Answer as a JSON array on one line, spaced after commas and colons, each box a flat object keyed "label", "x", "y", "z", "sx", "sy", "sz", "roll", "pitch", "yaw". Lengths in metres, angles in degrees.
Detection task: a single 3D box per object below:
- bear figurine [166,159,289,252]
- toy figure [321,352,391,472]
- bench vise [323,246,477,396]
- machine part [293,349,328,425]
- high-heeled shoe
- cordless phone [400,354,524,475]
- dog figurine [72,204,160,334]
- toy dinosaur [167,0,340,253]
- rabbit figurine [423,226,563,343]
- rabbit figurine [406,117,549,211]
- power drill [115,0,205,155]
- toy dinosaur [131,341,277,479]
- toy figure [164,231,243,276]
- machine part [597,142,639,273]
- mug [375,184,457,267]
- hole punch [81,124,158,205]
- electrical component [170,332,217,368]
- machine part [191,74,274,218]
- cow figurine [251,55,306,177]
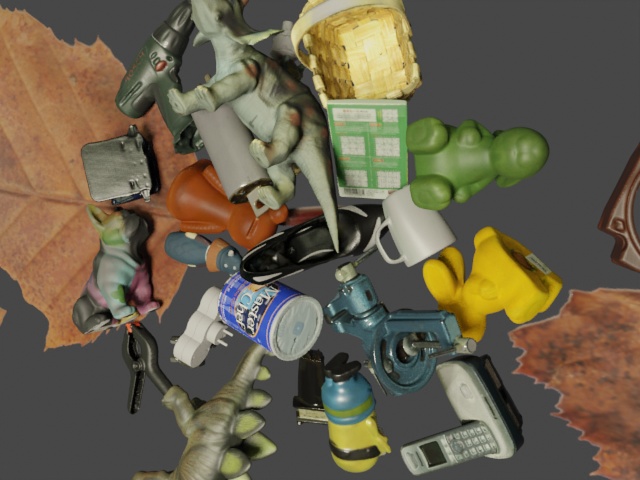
[{"label": "bear figurine", "x": -0.150, "y": -0.051, "z": 0.900, "sx": 0.196, "sy": 0.132, "sz": 0.120, "roll": 21, "pitch": 101, "yaw": 1}, {"label": "toy figure", "x": 0.045, "y": 0.265, "z": 0.817, "sx": 0.089, "sy": 0.082, "sz": 0.180, "roll": -17, "pitch": 109, "yaw": 0}, {"label": "bench vise", "x": 0.114, "y": 0.123, "z": 0.760, "sx": 0.241, "sy": 0.129, "sz": 0.223, "roll": -13, "pitch": 95, "yaw": 57}, {"label": "machine part", "x": -0.011, "y": 0.239, "z": 0.870, "sx": 0.084, "sy": 0.039, "sz": 0.138, "roll": -1, "pitch": 106, "yaw": 20}, {"label": "high-heeled shoe", "x": -0.002, "y": -0.002, "z": 0.804, "sx": 0.249, "sy": 0.145, "sz": 0.086, "roll": -28, "pitch": 80, "yaw": 12}, {"label": "cordless phone", "x": 0.186, "y": 0.256, "z": 0.783, "sx": 0.184, "sy": 0.088, "sz": 0.146, "roll": -31, "pitch": 81, "yaw": 24}, {"label": "dog figurine", "x": -0.386, "y": 0.045, "z": 0.986, "sx": 0.192, "sy": 0.108, "sz": 0.219, "roll": -22, "pitch": 80, "yaw": 23}, {"label": "toy dinosaur", "x": -0.064, "y": -0.183, "z": 0.757, "sx": 0.404, "sy": 0.131, "sz": 0.192, "roll": 49, "pitch": 64, "yaw": -11}, {"label": "rabbit figurine", "x": 0.219, "y": 0.077, "z": 0.750, "sx": 0.162, "sy": 0.122, "sz": 0.173, "roll": 40, "pitch": 124, "yaw": 16}, {"label": "rabbit figurine", "x": 0.223, "y": -0.102, "z": 0.718, "sx": 0.170, "sy": 0.159, "sz": 0.121, "roll": 1, "pitch": 94, "yaw": 40}, {"label": "power drill", "x": -0.248, "y": -0.269, "z": 0.935, "sx": 0.232, "sy": 0.086, "sz": 0.207, "roll": -40, "pitch": 82, "yaw": 19}, {"label": "toy dinosaur", "x": -0.171, "y": 0.324, "z": 0.893, "sx": 0.199, "sy": 0.105, "sz": 0.471, "roll": 19, "pitch": 84, "yaw": 28}, {"label": "toy figure", "x": -0.195, "y": 0.022, "z": 0.934, "sx": 0.155, "sy": 0.064, "sz": 0.058, "roll": 14, "pitch": 58, "yaw": 16}, {"label": "machine part", "x": 0.473, "y": -0.035, "z": 0.660, "sx": 0.201, "sy": 0.087, "sz": 0.201, "roll": 26, "pitch": 102, "yaw": 18}, {"label": "mug", "x": 0.128, "y": -0.019, "z": 0.787, "sx": 0.109, "sy": 0.081, "sz": 0.107, "roll": -27, "pitch": 83, "yaw": -6}, {"label": "hole punch", "x": -0.359, "y": -0.126, "z": 0.988, "sx": 0.116, "sy": 0.092, "sz": 0.142, "roll": -12, "pitch": 86, "yaw": -2}, {"label": "electrical component", "x": -0.230, "y": 0.200, "z": 0.971, "sx": 0.094, "sy": 0.021, "sz": 0.063, "roll": 0, "pitch": 92, "yaw": 20}, {"label": "machine part", "x": -0.137, "y": -0.145, "z": 0.826, "sx": 0.079, "sy": 0.079, "sz": 0.243, "roll": -29, "pitch": 78, "yaw": 19}, {"label": "cow figurine", "x": -0.060, "y": -0.205, "z": 0.862, "sx": 0.127, "sy": 0.085, "sz": 0.195, "roll": -31, "pitch": 78, "yaw": 25}]
